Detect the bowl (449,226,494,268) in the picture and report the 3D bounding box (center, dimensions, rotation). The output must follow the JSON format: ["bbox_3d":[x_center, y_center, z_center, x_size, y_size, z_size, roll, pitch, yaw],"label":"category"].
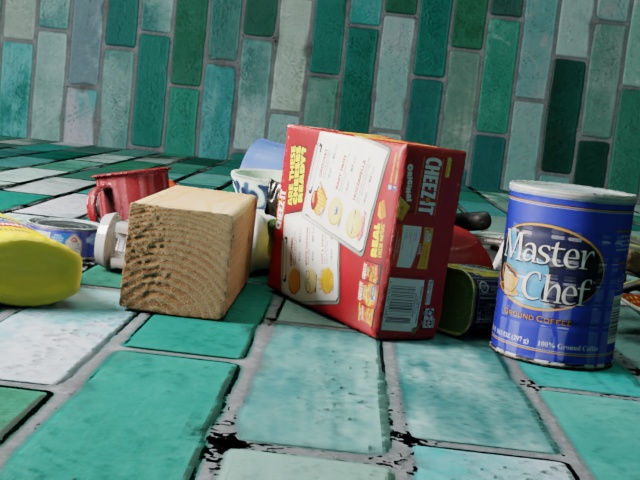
[{"bbox_3d":[0.112,0.019,1.093,0.162,0.055,0.162,6,19,-2],"label":"bowl"}]

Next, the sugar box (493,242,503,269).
[{"bbox_3d":[0.237,0.042,1.097,0.093,0.048,0.176,23,9,-3],"label":"sugar box"}]

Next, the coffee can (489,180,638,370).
[{"bbox_3d":[0.199,0.026,0.879,0.103,0.140,0.103,6,7,-1],"label":"coffee can"}]

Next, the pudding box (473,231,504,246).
[{"bbox_3d":[0.250,0.012,1.449,0.090,0.039,0.113,6,4,25],"label":"pudding box"}]

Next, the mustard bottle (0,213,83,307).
[{"bbox_3d":[-0.279,0.011,0.929,0.096,0.058,0.192,3,7,-30],"label":"mustard bottle"}]

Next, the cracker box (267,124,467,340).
[{"bbox_3d":[0.036,-0.014,0.966,0.072,0.164,0.214,5,7,-28],"label":"cracker box"}]

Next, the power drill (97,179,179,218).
[{"bbox_3d":[-0.238,-0.050,1.465,0.184,0.057,0.188,7,9,-26],"label":"power drill"}]

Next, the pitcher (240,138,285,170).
[{"bbox_3d":[0.014,-0.043,1.395,0.243,0.149,0.145,12,-12,19],"label":"pitcher"}]

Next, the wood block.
[{"bbox_3d":[-0.114,0.006,0.977,0.090,0.091,0.206,7,7,2],"label":"wood block"}]

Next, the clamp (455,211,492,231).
[{"bbox_3d":[0.139,-0.021,1.481,0.210,0.036,0.164,-4,-1,0],"label":"clamp"}]

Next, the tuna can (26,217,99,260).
[{"bbox_3d":[-0.270,-0.002,1.134,0.086,0.034,0.086,6,7,-1],"label":"tuna can"}]

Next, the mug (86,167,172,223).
[{"bbox_3d":[-0.218,-0.037,1.218,0.093,0.081,0.117,-4,5,34],"label":"mug"}]

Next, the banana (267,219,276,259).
[{"bbox_3d":[0.013,0.012,1.141,0.197,0.070,0.037,-2,46,-43],"label":"banana"}]

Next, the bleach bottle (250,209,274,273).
[{"bbox_3d":[-0.008,0.002,1.224,0.250,0.068,0.103,3,10,-41],"label":"bleach bottle"}]

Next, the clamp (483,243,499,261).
[{"bbox_3d":[0.220,0.023,1.330,0.120,0.039,0.172,6,5,-36],"label":"clamp"}]

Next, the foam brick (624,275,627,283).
[{"bbox_3d":[0.343,0.028,1.341,0.053,0.051,0.078,3,8,-19],"label":"foam brick"}]

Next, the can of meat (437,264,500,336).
[{"bbox_3d":[0.130,0.051,0.963,0.083,0.057,0.102,3,6,-37],"label":"can of meat"}]
